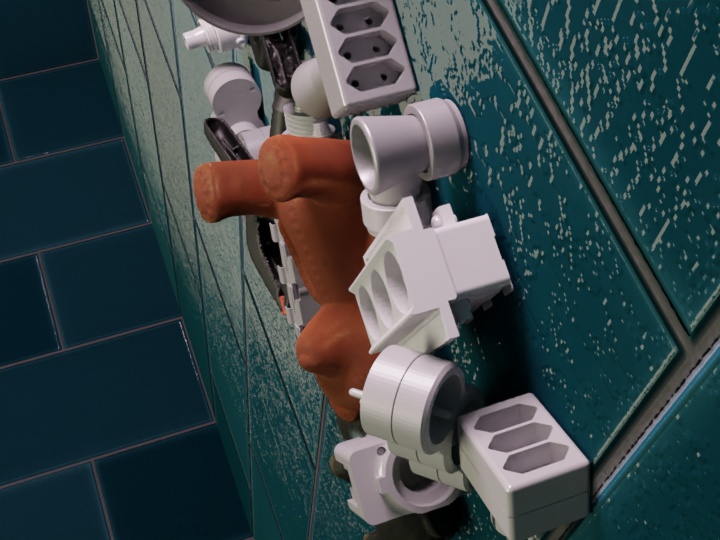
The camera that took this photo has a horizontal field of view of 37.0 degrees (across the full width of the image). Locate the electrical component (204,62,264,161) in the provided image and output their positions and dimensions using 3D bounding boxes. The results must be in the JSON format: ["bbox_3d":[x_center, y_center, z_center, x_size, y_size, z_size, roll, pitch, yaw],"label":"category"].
[{"bbox_3d":[-0.123,-0.140,1.124,0.073,0.052,0.138,-120,20,-46],"label":"electrical component"}]

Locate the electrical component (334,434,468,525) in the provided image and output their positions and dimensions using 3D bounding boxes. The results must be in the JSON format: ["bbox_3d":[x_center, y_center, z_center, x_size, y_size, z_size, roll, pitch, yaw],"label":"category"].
[{"bbox_3d":[0.036,0.130,0.716,0.056,0.089,0.050,170,84,-76],"label":"electrical component"}]

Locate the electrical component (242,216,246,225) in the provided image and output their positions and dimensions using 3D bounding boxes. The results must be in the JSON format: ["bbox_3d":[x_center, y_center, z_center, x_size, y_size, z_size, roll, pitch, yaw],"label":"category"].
[{"bbox_3d":[-0.101,-0.077,1.117,0.055,0.047,0.055,164,90,-76],"label":"electrical component"}]

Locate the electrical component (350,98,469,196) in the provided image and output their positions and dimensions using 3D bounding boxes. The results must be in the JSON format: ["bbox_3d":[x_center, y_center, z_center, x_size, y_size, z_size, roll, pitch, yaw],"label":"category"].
[{"bbox_3d":[0.027,-0.070,0.601,0.045,0.055,0.045,164,90,-76],"label":"electrical component"}]

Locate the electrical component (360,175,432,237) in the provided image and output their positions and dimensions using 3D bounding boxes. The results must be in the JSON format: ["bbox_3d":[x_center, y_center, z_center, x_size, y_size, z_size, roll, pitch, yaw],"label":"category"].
[{"bbox_3d":[0.021,-0.052,0.667,0.045,0.045,0.055,-126,24,-55],"label":"electrical component"}]

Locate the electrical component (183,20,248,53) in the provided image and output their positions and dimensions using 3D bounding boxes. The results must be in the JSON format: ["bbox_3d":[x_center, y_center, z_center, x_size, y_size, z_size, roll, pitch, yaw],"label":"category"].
[{"bbox_3d":[-0.146,-0.239,1.081,0.048,0.062,0.048,159,90,-78],"label":"electrical component"}]

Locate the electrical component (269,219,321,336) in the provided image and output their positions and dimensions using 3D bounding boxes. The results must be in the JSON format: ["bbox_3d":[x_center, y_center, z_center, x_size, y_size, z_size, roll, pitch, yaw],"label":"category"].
[{"bbox_3d":[-0.032,0.004,0.901,0.078,0.063,0.121,-129,27,-59],"label":"electrical component"}]

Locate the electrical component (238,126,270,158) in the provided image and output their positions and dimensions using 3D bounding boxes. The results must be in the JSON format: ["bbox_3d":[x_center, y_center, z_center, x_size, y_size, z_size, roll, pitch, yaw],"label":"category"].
[{"bbox_3d":[-0.097,-0.073,1.050,0.052,0.074,0.138,105,146,-65],"label":"electrical component"}]

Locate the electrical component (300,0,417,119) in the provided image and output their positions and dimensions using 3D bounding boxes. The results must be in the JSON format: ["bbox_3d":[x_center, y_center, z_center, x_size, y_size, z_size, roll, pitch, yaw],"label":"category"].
[{"bbox_3d":[-0.006,-0.139,0.674,0.076,0.047,0.083,169,86,-76],"label":"electrical component"}]

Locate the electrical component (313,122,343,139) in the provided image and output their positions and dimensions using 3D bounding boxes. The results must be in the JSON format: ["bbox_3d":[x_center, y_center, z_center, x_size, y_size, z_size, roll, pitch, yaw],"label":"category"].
[{"bbox_3d":[-0.021,-0.072,0.814,0.043,0.043,0.081,-169,64,-75],"label":"electrical component"}]

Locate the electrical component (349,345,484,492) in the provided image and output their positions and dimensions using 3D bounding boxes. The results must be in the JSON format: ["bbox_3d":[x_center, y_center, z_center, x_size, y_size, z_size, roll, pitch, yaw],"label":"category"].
[{"bbox_3d":[0.029,0.084,0.629,0.074,0.052,0.138,15,162,27],"label":"electrical component"}]

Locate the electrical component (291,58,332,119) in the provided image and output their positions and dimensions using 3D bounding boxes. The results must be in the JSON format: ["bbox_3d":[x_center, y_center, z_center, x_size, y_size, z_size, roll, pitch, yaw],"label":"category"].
[{"bbox_3d":[-0.019,-0.134,0.746,0.065,0.044,0.044,163,91,-71],"label":"electrical component"}]

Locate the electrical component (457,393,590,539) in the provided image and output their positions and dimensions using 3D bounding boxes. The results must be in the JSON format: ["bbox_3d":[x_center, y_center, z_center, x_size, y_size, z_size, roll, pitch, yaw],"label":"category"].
[{"bbox_3d":[0.089,0.120,0.586,0.065,0.047,0.076,-126,24,-55],"label":"electrical component"}]

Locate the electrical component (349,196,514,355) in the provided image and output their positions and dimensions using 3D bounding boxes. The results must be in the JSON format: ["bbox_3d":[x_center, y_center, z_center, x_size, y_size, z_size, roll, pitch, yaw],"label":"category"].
[{"bbox_3d":[0.039,0.009,0.625,0.121,0.063,0.078,125,128,-73],"label":"electrical component"}]

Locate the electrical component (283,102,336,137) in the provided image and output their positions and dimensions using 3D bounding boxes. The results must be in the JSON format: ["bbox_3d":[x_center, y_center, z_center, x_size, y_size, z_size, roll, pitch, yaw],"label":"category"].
[{"bbox_3d":[-0.040,-0.100,0.857,0.043,0.043,0.081,-129,27,-58],"label":"electrical component"}]
